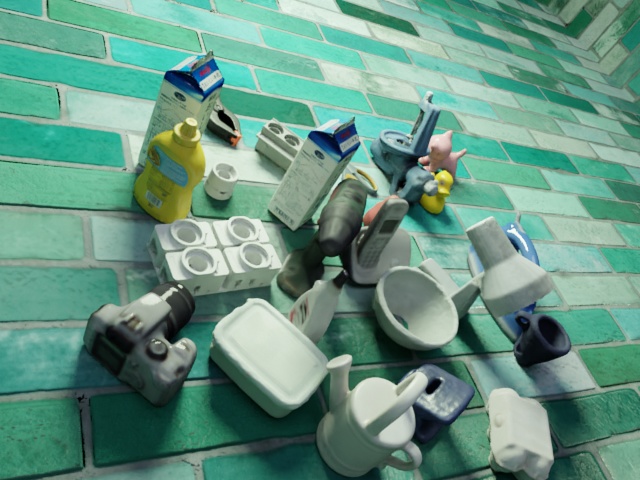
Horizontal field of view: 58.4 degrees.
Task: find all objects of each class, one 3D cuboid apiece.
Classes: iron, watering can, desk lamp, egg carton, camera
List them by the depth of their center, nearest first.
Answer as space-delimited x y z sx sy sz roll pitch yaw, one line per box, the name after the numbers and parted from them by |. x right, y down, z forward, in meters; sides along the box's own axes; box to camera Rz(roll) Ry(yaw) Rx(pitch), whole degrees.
-0.215 0.119 0.765 0.143 0.100 0.137 39 41 4 | camera
0.073 0.236 0.778 0.173 0.194 0.101 31 41 -5 | watering can
0.330 0.325 0.962 0.107 0.069 0.150 25 42 -12 | egg carton
0.294 0.071 1.066 0.118 0.213 0.203 -24 67 -45 | desk lamp
0.410 0.069 1.200 0.119 0.141 0.258 12 46 -24 | iron

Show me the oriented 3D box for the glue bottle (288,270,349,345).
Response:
0.000 0.098 0.874 0.037 0.173 0.078 9 47 -27 | glue bottle

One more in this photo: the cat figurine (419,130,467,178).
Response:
0.304 -0.215 1.412 0.128 0.117 0.067 8 48 -28 | cat figurine

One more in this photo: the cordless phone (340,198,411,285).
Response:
0.130 -0.003 1.046 0.148 0.185 0.094 -5 55 -37 | cordless phone

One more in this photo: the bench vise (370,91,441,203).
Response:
0.220 -0.202 1.266 0.122 0.219 0.207 -25 68 -45 | bench vise

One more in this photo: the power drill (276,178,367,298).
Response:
0.009 0.003 0.941 0.076 0.208 0.230 30 41 -5 | power drill

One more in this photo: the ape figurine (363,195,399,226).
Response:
0.136 -0.053 1.167 0.076 0.092 0.078 19 44 -18 | ape figurine

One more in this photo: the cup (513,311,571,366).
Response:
0.412 0.197 1.118 0.118 0.095 0.092 38 41 2 | cup

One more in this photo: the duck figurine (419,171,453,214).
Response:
0.273 -0.125 1.331 0.078 0.086 0.104 14 46 -23 | duck figurine

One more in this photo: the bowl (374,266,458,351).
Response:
0.159 0.133 1.022 0.168 0.074 0.167 19 44 -19 | bowl

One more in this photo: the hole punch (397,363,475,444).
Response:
0.175 0.250 0.912 0.101 0.091 0.109 47 42 13 | hole punch
